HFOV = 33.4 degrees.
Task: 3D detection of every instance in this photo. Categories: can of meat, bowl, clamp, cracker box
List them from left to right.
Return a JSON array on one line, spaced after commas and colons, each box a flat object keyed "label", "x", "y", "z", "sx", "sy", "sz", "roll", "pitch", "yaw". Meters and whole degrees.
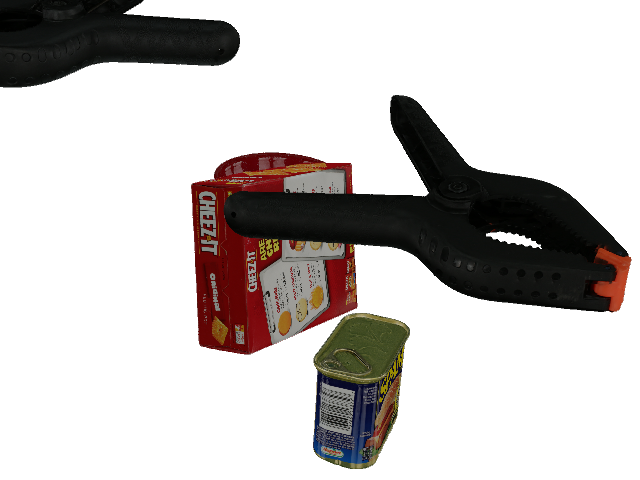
[{"label": "clamp", "x": -0.144, "y": -0.122, "z": 0.602, "sx": 0.171, "sy": 0.039, "sz": 0.120, "roll": -10, "pitch": 31, "yaw": -26}, {"label": "cracker box", "x": -0.043, "y": 0.010, "z": 1.093, "sx": 0.072, "sy": 0.164, "sz": 0.213, "roll": 3, "pitch": 11, "yaw": 31}, {"label": "bowl", "x": -0.049, "y": -0.052, "z": 1.287, "sx": 0.162, "sy": 0.055, "sz": 0.162, "roll": 4, "pitch": 26, "yaw": -2}, {"label": "can of meat", "x": 0.031, "y": 0.118, "z": 0.841, "sx": 0.057, "sy": 0.084, "sz": 0.102, "roll": 11, "pitch": 24, "yaw": 16}, {"label": "clamp", "x": 0.063, "y": -0.012, "z": 0.577, "sx": 0.164, "sy": 0.036, "sz": 0.210, "roll": -30, "pitch": 45, "yaw": -33}]
